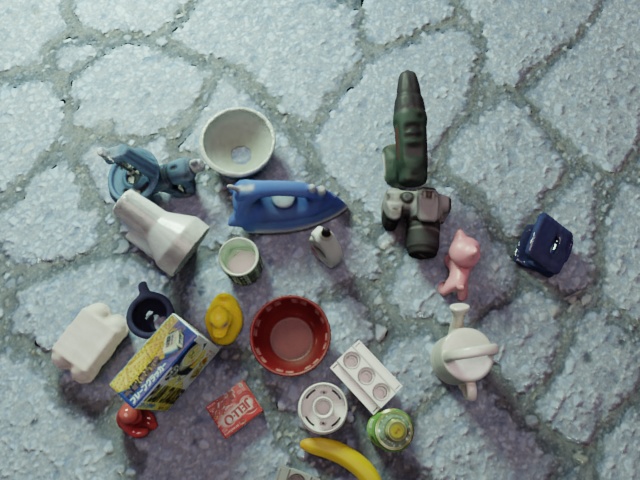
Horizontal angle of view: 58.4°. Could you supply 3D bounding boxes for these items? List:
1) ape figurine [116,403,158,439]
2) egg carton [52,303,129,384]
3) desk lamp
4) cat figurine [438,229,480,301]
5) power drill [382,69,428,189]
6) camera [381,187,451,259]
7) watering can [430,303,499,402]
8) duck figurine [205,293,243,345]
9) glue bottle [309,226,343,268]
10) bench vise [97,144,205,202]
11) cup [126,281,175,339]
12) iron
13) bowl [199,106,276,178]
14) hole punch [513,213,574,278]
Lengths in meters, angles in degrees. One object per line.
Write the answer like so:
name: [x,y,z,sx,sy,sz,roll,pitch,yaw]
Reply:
ape figurine: [-0.354,0.336,1.087,0.076,0.092,0.078,8,73,3]
egg carton: [-0.456,0.203,1.140,0.107,0.069,0.150,31,75,9]
desk lamp: [-0.312,-0.012,1.132,0.203,0.213,0.118,33,76,10]
cat figurine: [0.290,0.049,1.165,0.067,0.118,0.128,11,73,4]
power drill: [0.178,-0.204,1.196,0.075,0.208,0.229,-3,73,-1]
camera: [0.201,-0.036,1.200,0.143,0.101,0.137,4,73,1]
watering can: [0.270,0.209,1.075,0.101,0.194,0.172,-26,74,-8]
duck figurine: [-0.197,0.154,1.147,0.077,0.086,0.104,0,73,0]
glue bottle: [0.011,0.004,1.149,0.078,0.173,0.037,40,77,12]
bench vise: [-0.353,-0.155,1.173,0.207,0.220,0.121,-29,75,-8]
cup: [-0.332,0.146,1.145,0.092,0.095,0.117,-20,74,-6]
iron: [-0.068,-0.090,1.194,0.258,0.141,0.118,-3,73,-1]
bowl: [-0.178,-0.204,1.265,0.167,0.075,0.167,0,73,0]
hole punch: [0.473,0.010,1.191,0.101,0.091,0.109,25,74,7]
